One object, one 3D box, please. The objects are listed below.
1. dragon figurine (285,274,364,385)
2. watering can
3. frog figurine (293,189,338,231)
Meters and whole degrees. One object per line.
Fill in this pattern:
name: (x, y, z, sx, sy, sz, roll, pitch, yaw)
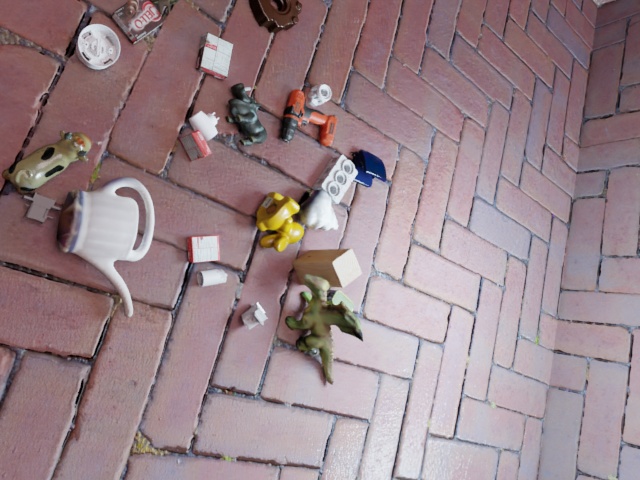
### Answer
dragon figurine: (0.032, 0.279, 1.584, 0.124, 0.241, 0.406, -36, 106, -39)
watering can: (-0.523, 0.010, 1.256, 0.223, 0.104, 0.350, 12, 81, -38)
frog figurine: (0.005, -0.084, 1.669, 0.158, 0.121, 0.141, 39, 45, -17)
